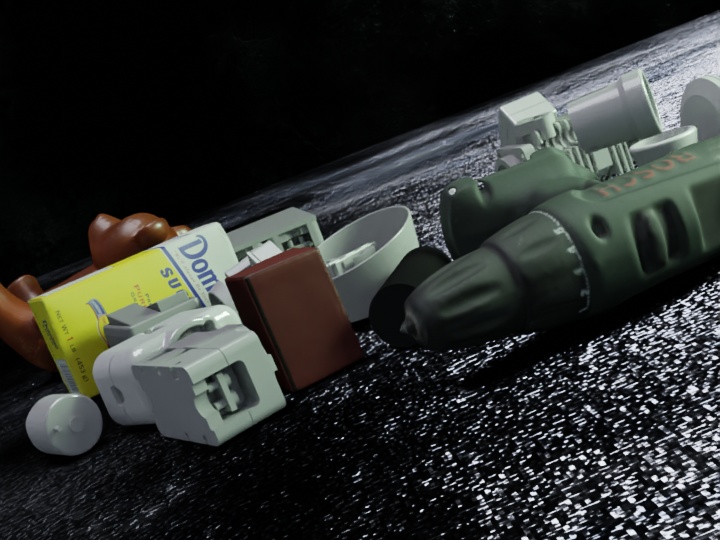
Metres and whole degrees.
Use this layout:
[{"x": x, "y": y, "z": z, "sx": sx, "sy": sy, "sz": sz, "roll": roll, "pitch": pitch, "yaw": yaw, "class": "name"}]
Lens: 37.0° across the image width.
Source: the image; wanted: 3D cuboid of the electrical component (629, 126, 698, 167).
[{"x": 0.206, "y": -0.061, "z": 0.704, "sx": 0.045, "sy": 0.055, "sz": 0.045, "roll": -21, "pitch": 9, "yaw": 3, "class": "electrical component"}]

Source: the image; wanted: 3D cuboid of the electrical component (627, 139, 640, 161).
[{"x": 0.240, "y": -0.116, "z": 0.986, "sx": 0.055, "sy": 0.048, "sz": 0.066, "roll": -13, "pitch": 10, "yaw": 3, "class": "electrical component"}]

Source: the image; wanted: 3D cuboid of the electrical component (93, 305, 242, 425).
[{"x": -0.122, "y": 0.064, "z": 0.728, "sx": 0.059, "sy": 0.053, "sz": 0.095, "roll": -11, "pitch": 13, "yaw": 47, "class": "electrical component"}]

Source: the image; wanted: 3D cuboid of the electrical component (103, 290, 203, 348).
[{"x": -0.154, "y": 0.053, "z": 0.837, "sx": 0.062, "sy": 0.061, "sz": 0.096, "roll": -26, "pitch": 10, "yaw": -26, "class": "electrical component"}]

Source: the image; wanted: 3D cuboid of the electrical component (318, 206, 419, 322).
[{"x": 0.000, "y": 0.000, "z": 0.787, "sx": 0.099, "sy": 0.064, "sz": 0.099, "roll": -21, "pitch": 9, "yaw": 3, "class": "electrical component"}]

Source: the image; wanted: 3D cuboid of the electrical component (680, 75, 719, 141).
[{"x": 0.255, "y": -0.095, "z": 0.722, "sx": 0.051, "sy": 0.080, "sz": 0.080, "roll": -18, "pitch": 8, "yaw": -9, "class": "electrical component"}]

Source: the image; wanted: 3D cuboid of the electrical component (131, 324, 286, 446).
[{"x": -0.088, "y": 0.067, "z": 0.641, "sx": 0.056, "sy": 0.050, "sz": 0.089, "roll": -28, "pitch": 11, "yaw": -30, "class": "electrical component"}]

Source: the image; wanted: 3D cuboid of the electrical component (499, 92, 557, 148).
[{"x": 0.180, "y": -0.121, "z": 1.089, "sx": 0.047, "sy": 0.083, "sz": 0.075, "roll": -23, "pitch": 48, "yaw": -11, "class": "electrical component"}]

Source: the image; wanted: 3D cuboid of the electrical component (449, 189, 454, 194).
[{"x": 0.101, "y": -0.066, "z": 1.040, "sx": 0.035, "sy": 0.035, "sz": 0.061, "roll": -18, "pitch": 7, "yaw": 21, "class": "electrical component"}]

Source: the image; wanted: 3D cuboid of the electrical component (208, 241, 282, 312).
[{"x": -0.079, "y": 0.023, "z": 0.829, "sx": 0.057, "sy": 0.078, "sz": 0.058, "roll": -35, "pitch": 54, "yaw": -19, "class": "electrical component"}]

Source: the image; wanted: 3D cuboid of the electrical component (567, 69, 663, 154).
[{"x": 0.151, "y": -0.092, "z": 0.638, "sx": 0.046, "sy": 0.040, "sz": 0.040, "roll": -19, "pitch": 9, "yaw": 22, "class": "electrical component"}]

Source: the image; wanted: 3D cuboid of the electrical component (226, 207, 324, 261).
[{"x": -0.096, "y": -0.013, "z": 1.095, "sx": 0.105, "sy": 0.060, "sz": 0.186, "roll": -22, "pitch": 9, "yaw": -7, "class": "electrical component"}]

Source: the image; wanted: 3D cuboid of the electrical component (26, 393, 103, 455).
[{"x": -0.204, "y": 0.104, "z": 0.723, "sx": 0.040, "sy": 0.040, "sz": 0.078, "roll": -28, "pitch": 11, "yaw": -37, "class": "electrical component"}]

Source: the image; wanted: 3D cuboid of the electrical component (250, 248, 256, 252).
[{"x": -0.073, "y": 0.010, "z": 0.903, "sx": 0.048, "sy": 0.062, "sz": 0.048, "roll": -20, "pitch": 9, "yaw": 4, "class": "electrical component"}]
